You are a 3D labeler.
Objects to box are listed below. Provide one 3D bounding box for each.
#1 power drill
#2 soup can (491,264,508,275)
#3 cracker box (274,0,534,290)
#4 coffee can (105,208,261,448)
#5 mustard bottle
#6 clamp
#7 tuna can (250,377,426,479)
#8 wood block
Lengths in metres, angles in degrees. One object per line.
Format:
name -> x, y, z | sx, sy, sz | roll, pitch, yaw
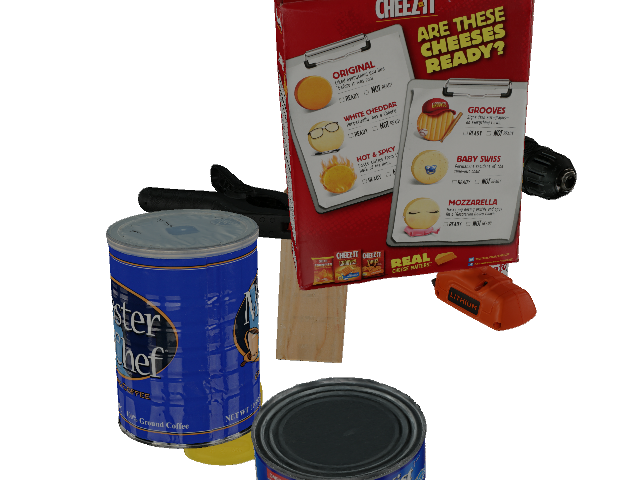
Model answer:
power drill -> 0.161, -0.016, 0.984 | 0.057, 0.188, 0.185 | -17, 27, -28
soup can -> 0.183, -0.004, 1.210 | 0.068, 0.102, 0.068 | 1, 28, -1
cracker box -> 0.055, -0.079, 0.738 | 0.164, 0.214, 0.072 | -7, 31, -6
coffee can -> -0.093, 0.058, 0.740 | 0.103, 0.140, 0.103 | 0, 16, 0
mustard bottle -> -0.121, 0.203, 1.344 | 0.096, 0.058, 0.191 | -3, 26, -3
clamp -> -0.089, -0.033, 1.031 | 0.172, 0.039, 0.120 | 20, 34, 41
tuna can -> 0.009, 0.105, 0.526 | 0.086, 0.034, 0.086 | -3, 25, 1
wood block -> -0.009, 0.045, 1.388 | 0.090, 0.206, 0.091 | 3, 23, -1
